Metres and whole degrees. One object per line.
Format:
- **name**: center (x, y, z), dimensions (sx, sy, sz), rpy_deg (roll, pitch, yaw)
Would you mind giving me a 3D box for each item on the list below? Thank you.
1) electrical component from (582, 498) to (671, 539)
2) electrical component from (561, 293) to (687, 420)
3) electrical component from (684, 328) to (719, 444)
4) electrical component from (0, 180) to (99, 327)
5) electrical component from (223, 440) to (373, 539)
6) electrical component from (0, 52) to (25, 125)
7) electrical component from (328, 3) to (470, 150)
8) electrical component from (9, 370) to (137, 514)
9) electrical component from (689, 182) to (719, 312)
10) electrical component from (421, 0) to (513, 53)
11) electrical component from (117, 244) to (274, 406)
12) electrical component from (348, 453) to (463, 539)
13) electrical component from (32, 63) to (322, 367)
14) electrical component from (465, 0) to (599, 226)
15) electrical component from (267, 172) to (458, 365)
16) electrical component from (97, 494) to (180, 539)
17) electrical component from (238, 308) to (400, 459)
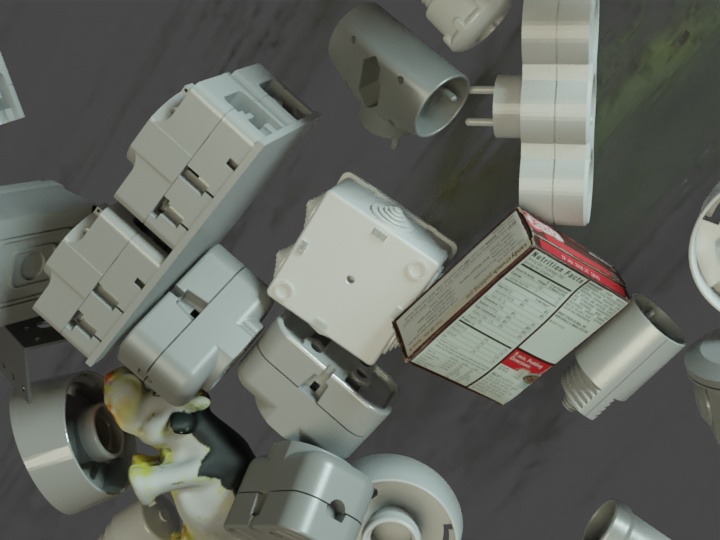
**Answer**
- **electrical component**: center (0.173, 0.176, 0.693), dimensions (0.046, 0.040, 0.040), rpy_deg (33, 113, -2)
- **electrical component**: center (0.154, 0.057, 0.657), dimensions (0.043, 0.043, 0.081), rpy_deg (41, 113, 0)
- **electrical component**: center (0.231, 0.064, 0.618), dimensions (0.080, 0.080, 0.051), rpy_deg (-10, 108, 19)
- **electrical component**: center (-0.233, -0.012, 0.707), dimensions (0.057, 0.113, 0.078), rpy_deg (24, 113, 28)
- **electrical component**: center (-0.038, 0.148, 0.688), dimensions (0.054, 0.059, 0.095), rpy_deg (34, 152, -24)
- **electrical component**: center (-0.284, -0.115, 0.726), dimensions (0.089, 0.050, 0.055), rpy_deg (-13, 103, 20)
- **electrical component**: center (0.020, -0.106, 0.640), dimensions (0.077, 0.043, 0.079), rpy_deg (45, 148, 24)
- **electrical component**: center (-0.203, 0.120, 0.754), dimensions (0.064, 0.099, 0.099), rpy_deg (-19, 101, 15)
- **electrical component**: center (0.235, -0.015, 0.600), dimensions (0.099, 0.064, 0.099), rpy_deg (5, 108, 15)
- **electrical component**: center (0.054, -0.160, 0.618), dimensions (0.062, 0.048, 0.048), rpy_deg (47, 113, 5)
- **electrical component**: center (-0.103, 0.039, 0.698), dimensions (0.059, 0.095, 0.053), rpy_deg (41, 155, 1)
- **electrical component**: center (0.021, 0.177, 0.736), dimensions (0.099, 0.064, 0.099), rpy_deg (1, 99, 4)
- **electrical component**: center (-0.117, -0.039, 0.672), dimensions (0.060, 0.105, 0.186), rpy_deg (42, 113, 0)
- **electrical component**: center (0.097, -0.094, 0.621), dimensions (0.074, 0.052, 0.138), rpy_deg (3, 108, 15)
- **electrical component**: center (0.000, 0.000, 0.683), dimensions (0.100, 0.048, 0.099), rpy_deg (34, 112, 4)
- **electrical component**: center (-0.169, 0.196, 0.797), dimensions (0.078, 0.040, 0.040), rpy_deg (-33, 96, 22)
- **electrical component**: center (-0.030, 0.076, 0.711), dimensions (0.095, 0.053, 0.059), rpy_deg (41, 113, 1)
